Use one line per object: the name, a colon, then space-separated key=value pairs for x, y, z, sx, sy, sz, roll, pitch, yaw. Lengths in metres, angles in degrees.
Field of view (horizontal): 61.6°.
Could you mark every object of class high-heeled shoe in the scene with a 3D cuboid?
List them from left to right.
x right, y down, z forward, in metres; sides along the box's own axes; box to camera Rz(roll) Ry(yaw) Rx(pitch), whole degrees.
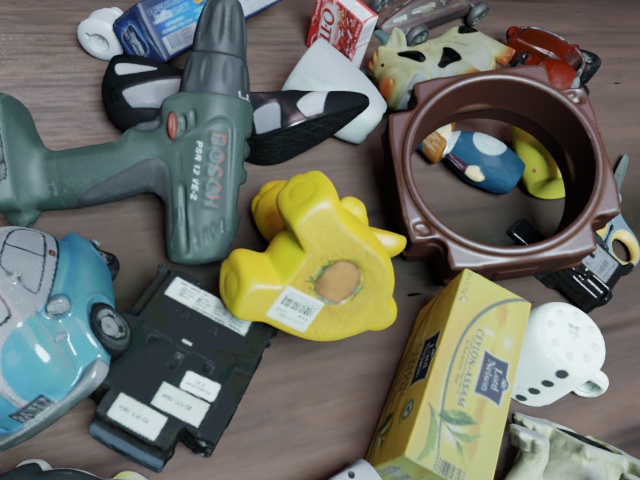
high-heeled shoe: x=-0.086 y=-0.148 z=0.542 sx=0.249 sy=0.086 sz=0.145 roll=-20 pitch=80 yaw=-11

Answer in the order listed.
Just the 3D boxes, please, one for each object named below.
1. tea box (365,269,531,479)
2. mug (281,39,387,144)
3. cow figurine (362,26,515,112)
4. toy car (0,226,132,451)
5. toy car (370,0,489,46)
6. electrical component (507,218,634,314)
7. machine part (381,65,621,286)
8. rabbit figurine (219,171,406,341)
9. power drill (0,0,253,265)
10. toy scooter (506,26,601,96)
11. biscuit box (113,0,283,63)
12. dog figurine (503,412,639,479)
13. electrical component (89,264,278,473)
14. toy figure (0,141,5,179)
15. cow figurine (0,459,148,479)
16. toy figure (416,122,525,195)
tea box: x=0.105 y=0.120 z=0.441 sx=0.068 sy=0.098 sz=0.169 roll=29 pitch=54 yaw=1
mug: x=0.022 y=-0.163 z=0.606 sx=0.107 sy=0.081 sz=0.109 roll=38 pitch=41 yaw=-5
cow figurine: x=0.138 y=-0.211 z=0.657 sx=0.127 sy=0.085 sz=0.195 roll=39 pitch=51 yaw=17
toy car: x=-0.198 y=0.043 z=0.358 sx=0.109 sy=0.102 sz=0.162 roll=-32 pitch=40 yaw=6
toy car: x=0.157 y=-0.328 z=0.757 sx=0.202 sy=0.053 sz=0.089 roll=-29 pitch=75 yaw=-30
electrical component: x=0.268 y=0.015 z=0.585 sx=0.075 sy=0.047 sz=0.119 roll=-33 pitch=75 yaw=-31
machine part: x=0.170 y=-0.063 z=0.531 sx=0.201 sy=0.087 sz=0.201 roll=-8 pitch=72 yaw=1
rabbit figurine: x=-0.001 y=-0.001 z=0.463 sx=0.162 sy=0.121 sz=0.173 roll=19 pitch=17 yaw=-29
power drill: x=-0.161 y=-0.091 z=0.457 sx=0.207 sy=0.086 sz=0.231 roll=-4 pitch=96 yaw=-13
toy scooter: x=0.299 y=-0.232 z=0.727 sx=0.135 sy=0.075 sz=0.184 roll=35 pitch=53 yaw=5
biscuit box: x=-0.130 y=-0.255 z=0.599 sx=0.203 sy=0.063 sz=0.059 roll=-46 pitch=119 yaw=-37
dog figurine: x=0.174 y=0.244 z=0.406 sx=0.172 sy=0.121 sz=0.190 roll=20 pitch=89 yaw=-48
electrical component: x=-0.111 y=0.100 z=0.411 sx=0.115 sy=0.058 sz=0.134 roll=28 pitch=56 yaw=4
toy figure: x=-0.339 y=-0.105 z=0.454 sx=0.089 sy=0.082 sz=0.180 roll=-41 pitch=85 yaw=-12
cow figurine: x=-0.187 y=0.167 z=0.324 sx=0.167 sy=0.098 sz=0.068 roll=12 pitch=64 yaw=-10
toy figure: x=0.157 y=-0.107 z=0.621 sx=0.154 sy=0.057 sz=0.064 roll=29 pitch=17 yaw=3
